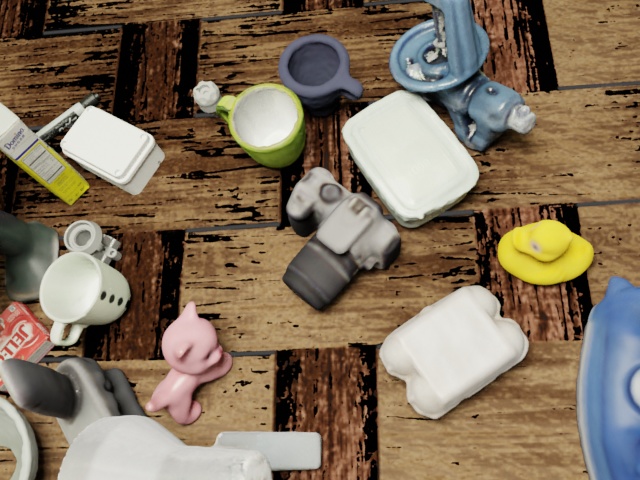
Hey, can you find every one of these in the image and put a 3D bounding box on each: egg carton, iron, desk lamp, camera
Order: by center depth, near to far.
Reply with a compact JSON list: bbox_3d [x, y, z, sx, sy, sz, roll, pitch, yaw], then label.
[{"bbox_3d":[-0.110,0.233,0.558,0.203,0.214,0.118,-3,71,6],"label":"desk lamp"},{"bbox_3d":[0.333,0.157,0.568,0.118,0.141,0.258,13,73,11],"label":"iron"},{"bbox_3d":[0.148,0.121,0.641,0.150,0.069,0.107,-34,71,-5],"label":"egg carton"},{"bbox_3d":[0.006,0.002,0.682,0.143,0.101,0.137,38,80,17],"label":"camera"}]

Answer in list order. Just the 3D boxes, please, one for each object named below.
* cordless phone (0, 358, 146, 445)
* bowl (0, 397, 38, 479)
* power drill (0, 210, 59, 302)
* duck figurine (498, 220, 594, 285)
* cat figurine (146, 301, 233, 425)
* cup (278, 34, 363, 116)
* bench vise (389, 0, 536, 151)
[{"bbox_3d":[-0.264,0.192,0.606,0.094,0.185,0.147,-39,71,-7],"label":"cordless phone"},{"bbox_3d":[-0.391,0.261,0.657,0.167,0.075,0.167,-2,71,6],"label":"bowl"},{"bbox_3d":[-0.396,0.004,0.674,0.075,0.208,0.229,-14,70,2],"label":"power drill"},{"bbox_3d":[0.263,0.007,0.657,0.104,0.086,0.077,7,72,9],"label":"duck figurine"},{"bbox_3d":[-0.153,0.140,0.646,0.067,0.118,0.128,28,77,15],"label":"cat figurine"},{"bbox_3d":[0.009,-0.201,0.754,0.117,0.095,0.092,31,78,16],"label":"cup"},{"bbox_3d":[0.174,-0.218,0.673,0.207,0.220,0.121,25,76,15],"label":"bench vise"}]
